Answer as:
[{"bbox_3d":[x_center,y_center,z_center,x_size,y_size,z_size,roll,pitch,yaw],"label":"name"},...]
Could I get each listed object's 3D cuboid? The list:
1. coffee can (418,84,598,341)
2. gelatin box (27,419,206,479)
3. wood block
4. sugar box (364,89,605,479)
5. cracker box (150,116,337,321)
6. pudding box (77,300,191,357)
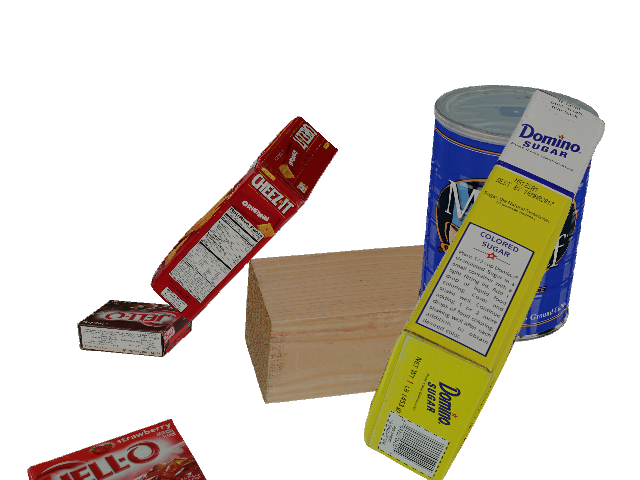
[{"bbox_3d":[0.120,-0.020,0.700,0.103,0.140,0.103,2,26,-1],"label":"coffee can"},{"bbox_3d":[-0.112,0.142,0.597,0.089,0.030,0.073,-16,28,-20],"label":"gelatin box"},{"bbox_3d":[0.046,0.068,0.910,0.205,0.090,0.091,-5,35,-15],"label":"wood block"},{"bbox_3d":[0.080,0.017,0.500,0.048,0.093,0.176,27,50,11],"label":"sugar box"},{"bbox_3d":[-0.087,-0.028,1.216,0.214,0.072,0.164,-46,7,27],"label":"cracker box"},{"bbox_3d":[-0.225,0.106,1.298,0.114,0.039,0.090,1,15,15],"label":"pudding box"}]
